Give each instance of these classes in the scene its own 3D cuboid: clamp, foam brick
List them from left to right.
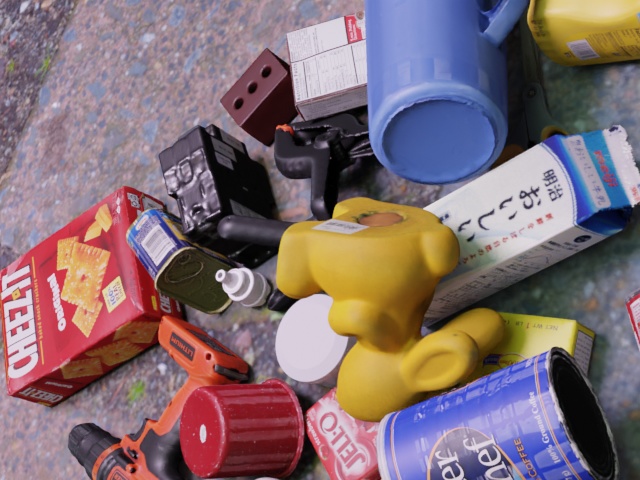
[{"bbox_3d":[-0.055,-0.149,1.112,0.078,0.051,0.053,-47,50,13],"label":"foam brick"},{"bbox_3d":[-0.006,0.001,0.978,0.172,0.120,0.039,-24,42,23],"label":"clamp"},{"bbox_3d":[0.010,-0.078,1.000,0.164,0.036,0.210,-37,29,-26],"label":"clamp"}]

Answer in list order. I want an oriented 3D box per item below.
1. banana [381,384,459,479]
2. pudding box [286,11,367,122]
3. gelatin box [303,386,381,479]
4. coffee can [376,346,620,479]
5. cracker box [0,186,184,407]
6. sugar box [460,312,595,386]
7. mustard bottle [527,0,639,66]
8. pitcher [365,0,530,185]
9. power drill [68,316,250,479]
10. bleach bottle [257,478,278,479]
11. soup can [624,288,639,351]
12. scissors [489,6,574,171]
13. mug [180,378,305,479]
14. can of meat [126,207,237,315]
[{"bbox_3d":[0.076,0.161,0.874,0.070,0.037,0.197,2,56,23],"label":"banana"},{"bbox_3d":[0.026,-0.174,1.050,0.114,0.039,0.090,-14,63,14],"label":"pudding box"},{"bbox_3d":[0.031,0.170,0.931,0.073,0.030,0.089,-43,51,17],"label":"gelatin box"},{"bbox_3d":[0.126,0.149,0.761,0.140,0.102,0.103,-27,58,25],"label":"coffee can"},{"bbox_3d":[-0.257,0.063,1.167,0.214,0.072,0.164,-31,55,25],"label":"cracker box"},{"bbox_3d":[0.152,0.148,0.838,0.094,0.048,0.176,3,73,38],"label":"sugar box"},{"bbox_3d":[0.270,-0.179,0.846,0.192,0.096,0.058,2,72,38],"label":"mustard bottle"},{"bbox_3d":[0.105,-0.169,0.896,0.145,0.149,0.242,2,47,3],"label":"pitcher"},{"bbox_3d":[-0.163,0.175,1.062,0.185,0.057,0.187,28,92,40],"label":"power drill"},{"bbox_3d":[0.042,0.270,0.862,0.251,0.068,0.102,6,79,37],"label":"bleach bottle"},{"bbox_3d":[0.263,0.084,0.763,0.069,0.068,0.102,-22,60,29],"label":"soup can"},{"bbox_3d":[0.175,-0.112,0.944,0.096,0.016,0.202,-31,56,24],"label":"scissors"},{"bbox_3d":[-0.079,0.178,0.966,0.117,0.081,0.093,-47,51,41],"label":"mug"},{"bbox_3d":[-0.137,0.019,1.074,0.057,0.102,0.084,-50,48,9],"label":"can of meat"}]
